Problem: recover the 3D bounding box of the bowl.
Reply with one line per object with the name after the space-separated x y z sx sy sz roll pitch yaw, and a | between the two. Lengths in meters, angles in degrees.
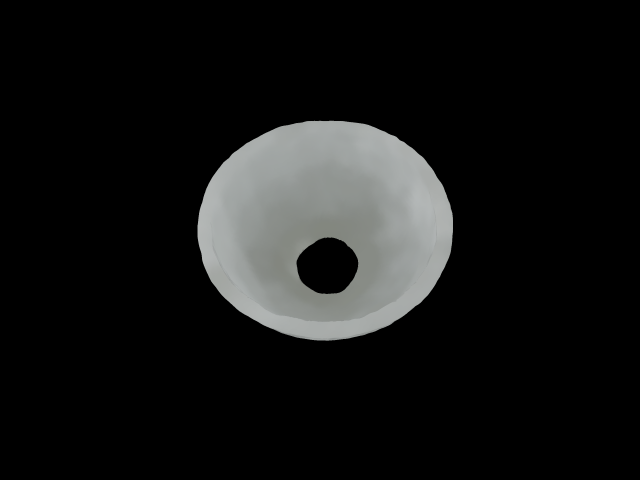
0.004 0.001 0.400 0.167 0.075 0.167 0 60 0 | bowl
